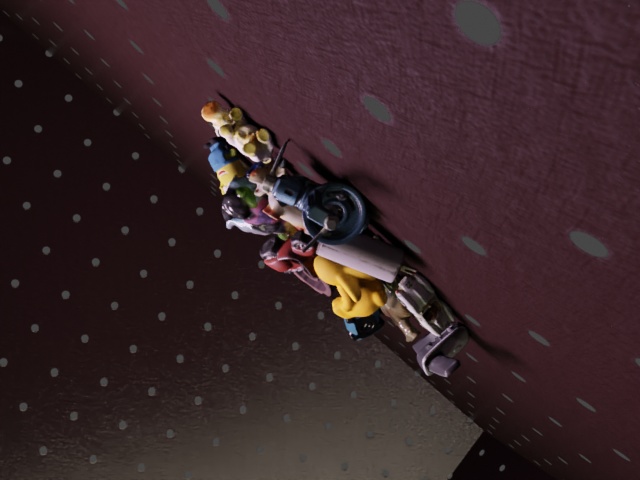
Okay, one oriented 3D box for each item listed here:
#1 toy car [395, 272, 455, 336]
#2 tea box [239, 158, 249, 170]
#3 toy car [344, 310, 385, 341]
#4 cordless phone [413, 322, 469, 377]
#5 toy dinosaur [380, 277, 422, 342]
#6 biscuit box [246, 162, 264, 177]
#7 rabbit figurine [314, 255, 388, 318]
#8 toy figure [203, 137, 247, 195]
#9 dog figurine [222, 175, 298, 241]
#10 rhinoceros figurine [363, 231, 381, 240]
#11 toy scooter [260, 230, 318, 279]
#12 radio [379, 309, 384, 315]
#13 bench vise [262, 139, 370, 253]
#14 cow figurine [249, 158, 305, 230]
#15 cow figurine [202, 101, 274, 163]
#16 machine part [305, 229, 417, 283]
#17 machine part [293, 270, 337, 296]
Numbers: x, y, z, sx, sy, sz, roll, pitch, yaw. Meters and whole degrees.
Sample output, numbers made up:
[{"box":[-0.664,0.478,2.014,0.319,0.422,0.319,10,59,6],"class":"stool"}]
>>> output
[{"box":[0.241,0.148,1.229,0.201,0.073,0.056,46,173,-36],"class":"toy car"},{"box":[-0.216,-0.172,1.612,0.169,0.068,0.098,40,171,-3],"class":"tea box"},{"box":[0.111,0.208,1.535,0.103,0.109,0.161,60,179,44],"class":"toy car"},{"box":[0.310,0.262,1.274,0.088,0.146,0.184,52,171,-1],"class":"cordless phone"},{"box":[0.202,0.160,1.389,0.199,0.105,0.471,42,168,14],"class":"toy dinosaur"},{"box":[-0.150,-0.155,1.421,0.059,0.063,0.202,38,172,3],"class":"biscuit box"},{"box":[0.060,0.097,1.201,0.173,0.122,0.162,43,168,-19],"class":"rabbit figurine"},{"box":[-0.254,-0.203,1.512,0.180,0.089,0.082,64,158,-4],"class":"toy figure"},{"box":[-0.117,-0.062,1.319,0.219,0.108,0.191,17,158,5],"class":"dog figurine"},{"box":[0.052,-0.026,1.198,0.190,0.073,0.112,39,-177,-5],"class":"rhinoceros figurine"},{"box":[-0.051,0.045,1.279,0.184,0.075,0.135,-16,130,47],"class":"toy scooter"},{"box":[0.113,0.121,1.587,0.131,0.073,0.229,10,147,53],"class":"radio"},{"box":[-0.005,-0.064,0.986,0.223,0.129,0.241,34,-170,-9],"class":"bench vise"},{"box":[-0.075,-0.104,1.234,0.195,0.127,0.086,29,178,-25],"class":"cow figurine"},{"box":[-0.170,-0.227,1.131,0.167,0.068,0.098,39,177,14],"class":"cow figurine"},{"box":[0.082,0.024,1.107,0.243,0.079,0.079,20,172,-2],"class":"machine part"},{"box":[-0.018,0.086,1.538,0.179,0.056,0.179,36,163,13],"class":"machine part"}]
